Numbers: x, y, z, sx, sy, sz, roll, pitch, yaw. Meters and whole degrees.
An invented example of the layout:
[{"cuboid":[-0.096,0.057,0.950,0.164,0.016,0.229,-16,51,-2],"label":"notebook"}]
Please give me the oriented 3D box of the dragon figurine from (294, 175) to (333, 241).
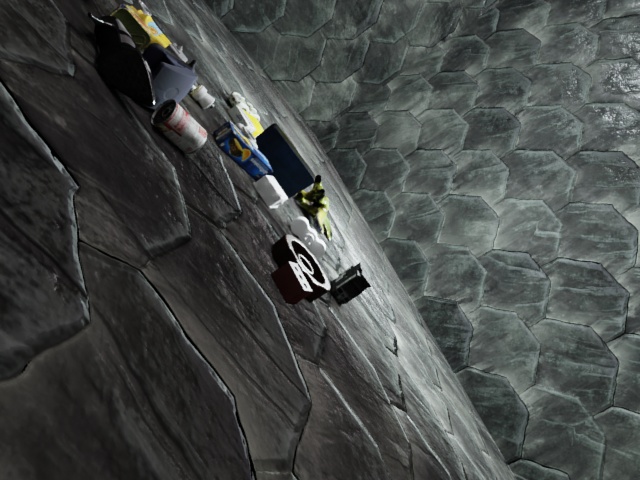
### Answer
[{"cuboid":[0.006,-0.097,1.922,0.420,0.122,0.238,-101,164,-45],"label":"dragon figurine"}]
